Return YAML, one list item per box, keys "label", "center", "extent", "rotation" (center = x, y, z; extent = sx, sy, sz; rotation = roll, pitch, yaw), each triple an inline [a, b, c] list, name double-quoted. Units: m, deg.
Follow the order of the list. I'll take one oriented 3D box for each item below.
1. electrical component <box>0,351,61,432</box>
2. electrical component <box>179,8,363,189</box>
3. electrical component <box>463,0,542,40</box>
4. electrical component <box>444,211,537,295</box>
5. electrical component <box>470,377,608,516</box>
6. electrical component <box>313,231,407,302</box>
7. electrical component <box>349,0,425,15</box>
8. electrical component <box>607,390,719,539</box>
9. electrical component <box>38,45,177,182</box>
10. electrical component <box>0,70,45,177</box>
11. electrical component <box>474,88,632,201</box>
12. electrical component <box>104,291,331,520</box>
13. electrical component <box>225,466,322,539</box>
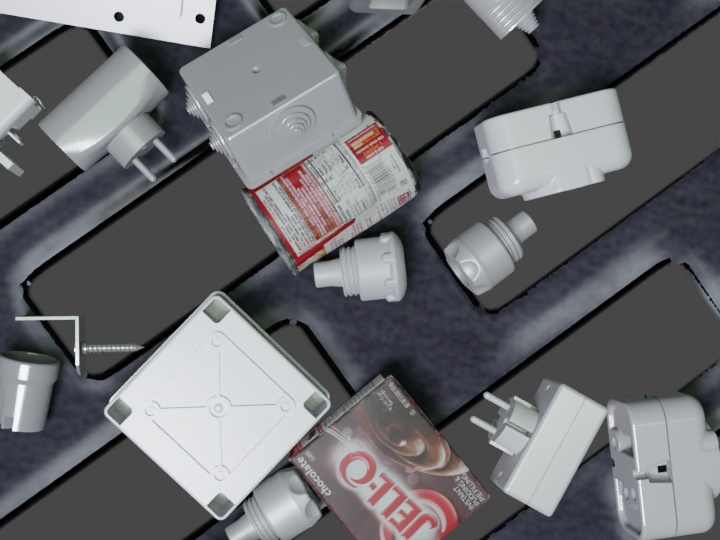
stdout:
- label: "electrical component"
  center: [-0.222, 0.080, 0.711]
  extent: [0.040, 0.040, 0.046]
  rotation: [10, 94, -6]
- label: "electrical component"
  center: [-0.060, -0.114, 0.699]
  extent: [0.100, 0.048, 0.099]
  rotation: [-32, 52, -5]
- label: "electrical component"
  center: [0.092, -0.195, 0.739]
  extent: [0.043, 0.043, 0.081]
  rotation: [-44, 94, -4]
- label: "electrical component"
  center: [0.092, -0.016, 0.740]
  extent: [0.062, 0.043, 0.043]
  rotation: [-37, 94, -6]
- label: "electrical component"
  center: [0.113, 0.111, 0.740]
  extent: [0.076, 0.047, 0.083]
  rotation: [29, 87, -5]
- label: "electrical component"
  center: [0.000, 0.000, 0.731]
  extent: [0.062, 0.048, 0.048]
  rotation: [-6, 91, 2]
- label: "electrical component"
  center: [0.019, -0.222, 0.725]
  extent: [0.050, 0.056, 0.089]
  rotation: [1, 90, -6]
- label: "electrical component"
  center: [0.212, 0.134, 0.747]
  extent: [0.059, 0.054, 0.095]
  rotation: [-6, 91, -6]
- label: "electrical component"
  center: [-0.157, -0.094, 0.713]
  extent: [0.077, 0.044, 0.079]
  rotation: [-44, 94, -4]
- label: "electrical component"
  center: [-0.247, -0.102, 0.706]
  extent: [0.081, 0.042, 0.063]
  rotation: [43, 85, -5]
- label: "electrical component"
  center: [0.133, -0.083, 0.738]
  extent: [0.095, 0.054, 0.059]
  rotation: [-14, 91, -6]
- label: "electrical component"
  center: [-0.093, 0.088, 0.715]
  extent: [0.109, 0.056, 0.108]
  rotation: [44, 86, -4]
- label: "electrical component"
  center: [-0.060, 0.165, 0.725]
  extent: [0.062, 0.043, 0.043]
  rotation: [-32, 93, -4]
